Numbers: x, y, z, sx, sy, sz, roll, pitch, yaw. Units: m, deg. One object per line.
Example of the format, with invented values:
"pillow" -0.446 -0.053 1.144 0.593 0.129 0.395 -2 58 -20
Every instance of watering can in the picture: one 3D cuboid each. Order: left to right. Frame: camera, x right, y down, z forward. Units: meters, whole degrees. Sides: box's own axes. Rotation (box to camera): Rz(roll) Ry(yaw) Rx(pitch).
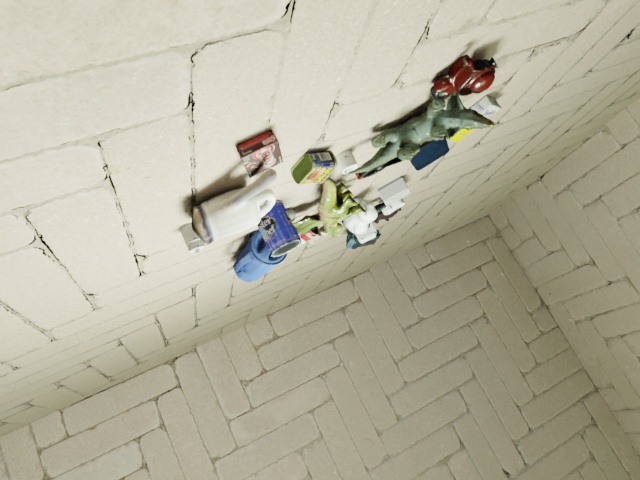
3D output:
"watering can" -0.212 -0.082 1.275 0.105 0.226 0.343 65 164 9

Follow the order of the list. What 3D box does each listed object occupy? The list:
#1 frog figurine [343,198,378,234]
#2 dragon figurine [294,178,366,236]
"frog figurine" 0.146 -0.087 1.897 0.123 0.137 0.160 2 -177 -4
"dragon figurine" 0.005 -0.083 1.654 0.124 0.241 0.407 60 -167 22
